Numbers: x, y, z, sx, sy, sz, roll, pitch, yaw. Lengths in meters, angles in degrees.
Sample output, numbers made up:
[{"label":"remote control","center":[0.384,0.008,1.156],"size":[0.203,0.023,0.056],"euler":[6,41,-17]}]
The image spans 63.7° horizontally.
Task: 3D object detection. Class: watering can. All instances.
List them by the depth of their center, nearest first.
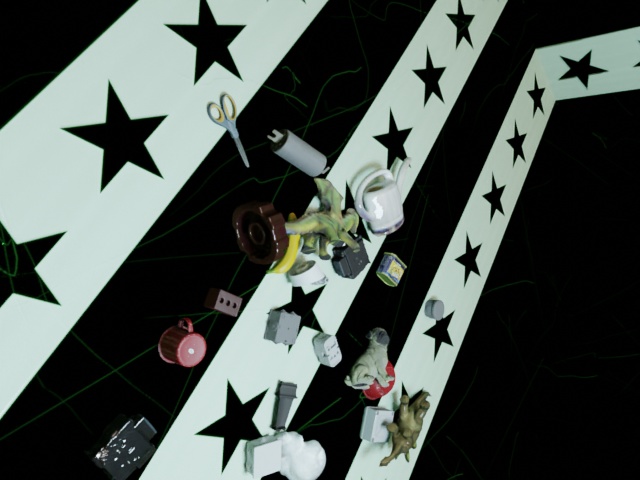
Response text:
[{"label":"watering can","center":[0.243,-0.149,1.796],"size":[0.104,0.221,0.352],"euler":[2,26,45]}]

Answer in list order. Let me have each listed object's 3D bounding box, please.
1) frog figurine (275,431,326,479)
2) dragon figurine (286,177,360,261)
[{"label":"frog figurine","center":[-0.060,0.625,1.499],"size":[0.137,0.156,0.125],"euler":[-21,29,-1]},{"label":"dragon figurine","center":[0.005,-0.079,1.572],"size":[0.121,0.248,0.406],"euler":[-23,-31,32]}]
